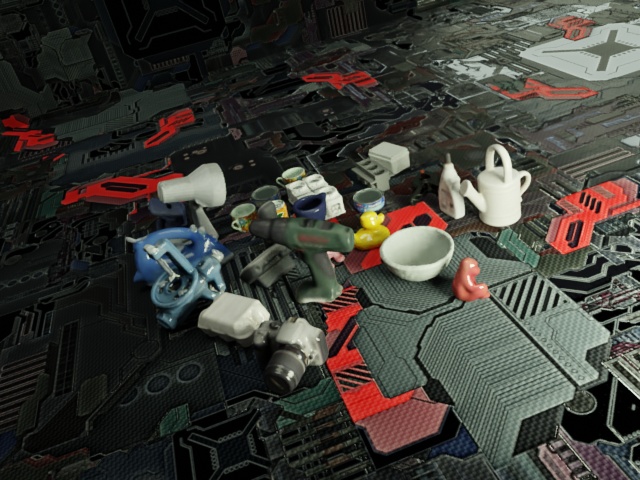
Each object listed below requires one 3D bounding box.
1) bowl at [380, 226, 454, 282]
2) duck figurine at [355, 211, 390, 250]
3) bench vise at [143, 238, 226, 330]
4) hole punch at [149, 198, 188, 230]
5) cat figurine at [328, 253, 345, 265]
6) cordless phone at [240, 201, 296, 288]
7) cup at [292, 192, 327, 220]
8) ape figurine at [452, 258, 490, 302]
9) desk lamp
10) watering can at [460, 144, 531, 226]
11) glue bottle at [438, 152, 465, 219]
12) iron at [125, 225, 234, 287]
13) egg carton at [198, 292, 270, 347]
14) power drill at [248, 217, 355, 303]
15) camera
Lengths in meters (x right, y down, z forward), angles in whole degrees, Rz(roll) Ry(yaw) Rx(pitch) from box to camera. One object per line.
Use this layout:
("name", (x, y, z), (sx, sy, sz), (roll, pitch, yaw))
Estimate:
("bowl", (0.222, 0.043, 1.298), (0.167, 0.075, 0.167), (-9, 33, 6))
("duck figurine", (0.121, -0.030, 1.436), (0.105, 0.086, 0.077), (-23, 34, -15))
("bench vise", (-0.321, 0.068, 1.321), (0.121, 0.220, 0.208), (3, 36, 24))
("hole punch", (-0.457, -0.086, 1.725), (0.101, 0.091, 0.108), (-19, 33, -9))
("cat figurine", (0.013, 0.005, 1.392), (0.067, 0.118, 0.127), (-34, 38, -29))
("cordless phone", (-0.140, 0.008, 1.380), (0.093, 0.185, 0.148), (14, 41, 36))
("cup", (-0.014, -0.067, 1.532), (0.091, 0.095, 0.118), (11, 40, 33))
("ape figurine", (0.312, 0.078, 1.196), (0.076, 0.092, 0.078), (-9, 33, 8))
("desk lamp", (-0.346, -0.088, 1.575), (0.203, 0.214, 0.117), (-28, 35, -21))
("watering can", (0.426, -0.136, 1.385), (0.173, 0.194, 0.100), (-30, 36, -25))
("glue bottle", (0.329, -0.142, 1.449), (0.037, 0.173, 0.078), (-24, 34, -16))
("iron", (-0.365, 0.022, 1.480), (0.258, 0.142, 0.118), (-16, 33, -4))
("egg carton", (-0.188, 0.173, 1.253), (0.149, 0.069, 0.107), (9, 39, 30))
("power drill", (-0.030, 0.039, 1.271), (0.229, 0.209, 0.075), (-4, 34, 14))
("camera", (-0.073, 0.220, 1.110), (0.142, 0.101, 0.137), (2, 36, 23))
